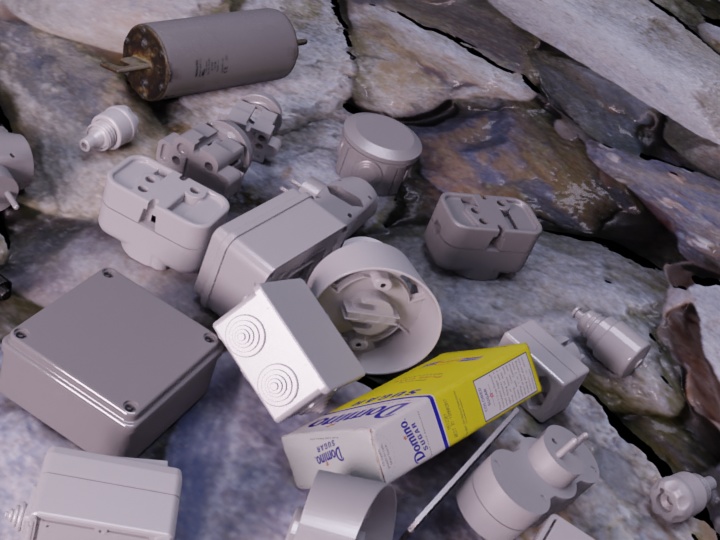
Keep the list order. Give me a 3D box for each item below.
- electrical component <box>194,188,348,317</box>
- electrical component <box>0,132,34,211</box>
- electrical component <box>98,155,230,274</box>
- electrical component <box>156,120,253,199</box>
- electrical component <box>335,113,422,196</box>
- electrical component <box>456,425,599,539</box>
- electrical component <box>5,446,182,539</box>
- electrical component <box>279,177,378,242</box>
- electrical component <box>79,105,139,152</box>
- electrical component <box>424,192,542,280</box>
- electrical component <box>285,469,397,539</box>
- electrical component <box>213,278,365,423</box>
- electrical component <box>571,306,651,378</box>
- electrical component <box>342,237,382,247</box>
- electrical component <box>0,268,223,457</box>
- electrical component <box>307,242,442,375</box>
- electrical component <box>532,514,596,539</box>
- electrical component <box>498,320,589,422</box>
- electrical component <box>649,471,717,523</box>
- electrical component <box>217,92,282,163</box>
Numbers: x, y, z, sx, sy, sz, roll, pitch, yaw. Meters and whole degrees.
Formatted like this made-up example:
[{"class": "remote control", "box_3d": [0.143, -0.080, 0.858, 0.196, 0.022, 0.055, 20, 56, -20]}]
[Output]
[{"class": "electrical component", "box_3d": [-0.071, -0.009, 0.859, 0.057, 0.078, 0.113, 38, 39, 15]}, {"class": "electrical component", "box_3d": [-0.297, -0.072, 0.852, 0.077, 0.043, 0.079, -13, 49, -38]}, {"class": "electrical component", "box_3d": [-0.160, -0.042, 0.871, 0.095, 0.059, 0.053, 28, 37, 8]}, {"class": "electrical component", "box_3d": [-0.133, -0.100, 0.960, 0.078, 0.058, 0.057, 32, 40, 13]}, {"class": "electrical component", "box_3d": [0.017, -0.115, 1.059, 0.080, 0.051, 0.080, 14, 37, -11]}, {"class": "electrical component", "box_3d": [0.131, 0.138, 0.750, 0.052, 0.073, 0.138, 52, 29, 20]}, {"class": "electrical component", "box_3d": [-0.158, 0.145, 0.635, 0.096, 0.061, 0.061, 13, 38, -12]}, {"class": "electrical component", "box_3d": [-0.035, -0.059, 0.968, 0.079, 0.043, 0.077, 31, 37, 12]}, {"class": "electrical component", "box_3d": [-0.227, -0.123, 0.960, 0.035, 0.035, 0.061, 30, 40, 11]}, {"class": "electrical component", "box_3d": [0.111, -0.031, 0.994, 0.095, 0.059, 0.053, 3, 40, -24]}, {"class": "electrical component", "box_3d": [-0.014, 0.171, 0.649, 0.064, 0.099, 0.099, 17, 36, 3]}, {"class": "electrical component", "box_3d": [-0.050, 0.057, 0.767, 0.099, 0.048, 0.100, 56, 15, 8]}, {"class": "electrical component", "box_3d": [0.220, 0.061, 0.950, 0.040, 0.040, 0.078, -22, 54, -43]}, {"class": "electrical component", "box_3d": [0.000, 0.000, 0.912, 0.043, 0.043, 0.081, 22, 36, -1]}, {"class": "electrical component", "box_3d": [-0.169, 0.065, 0.735, 0.109, 0.056, 0.109, 31, 37, 12]}, {"class": "electrical component", "box_3d": [0.008, 0.029, 0.836, 0.099, 0.099, 0.064, 6, 33, -21]}, {"class": "electrical component", "box_3d": [0.125, 0.213, 0.693, 0.062, 0.061, 0.096, 32, 38, 14]}, {"class": "electrical component", "box_3d": [0.157, 0.077, 0.892, 0.077, 0.047, 0.066, -21, 54, -42]}, {"class": "electrical component", "box_3d": [0.254, 0.172, 0.832, 0.061, 0.035, 0.035, -9, 46, -38]}, {"class": "electrical component", "box_3d": [-0.103, -0.140, 1.035, 0.066, 0.048, 0.055, 21, 44, -1]}]
